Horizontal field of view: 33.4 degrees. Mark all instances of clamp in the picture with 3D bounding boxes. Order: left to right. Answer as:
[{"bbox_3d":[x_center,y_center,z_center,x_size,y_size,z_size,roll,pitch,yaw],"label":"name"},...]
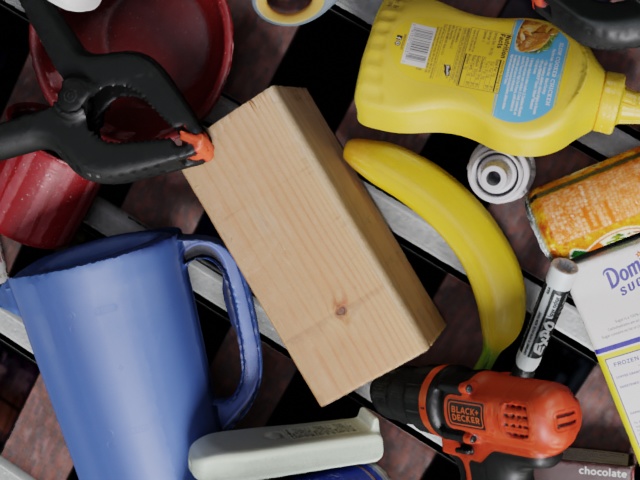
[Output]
[{"bbox_3d":[-0.174,-0.086,0.739,0.210,0.036,0.164,27,86,17],"label":"clamp"},{"bbox_3d":[0.219,-0.144,0.681,0.172,0.120,0.039,2,141,18],"label":"clamp"}]

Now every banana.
[{"bbox_3d":[0.093,0.000,0.761,0.069,0.037,0.198,-31,88,-5],"label":"banana"}]

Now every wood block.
[{"bbox_3d":[-0.005,0.001,0.764,0.091,0.090,0.206,-31,88,17],"label":"wood block"}]

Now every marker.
[{"bbox_3d":[0.154,0.064,0.749,0.020,0.020,0.121,21,128,11],"label":"marker"}]

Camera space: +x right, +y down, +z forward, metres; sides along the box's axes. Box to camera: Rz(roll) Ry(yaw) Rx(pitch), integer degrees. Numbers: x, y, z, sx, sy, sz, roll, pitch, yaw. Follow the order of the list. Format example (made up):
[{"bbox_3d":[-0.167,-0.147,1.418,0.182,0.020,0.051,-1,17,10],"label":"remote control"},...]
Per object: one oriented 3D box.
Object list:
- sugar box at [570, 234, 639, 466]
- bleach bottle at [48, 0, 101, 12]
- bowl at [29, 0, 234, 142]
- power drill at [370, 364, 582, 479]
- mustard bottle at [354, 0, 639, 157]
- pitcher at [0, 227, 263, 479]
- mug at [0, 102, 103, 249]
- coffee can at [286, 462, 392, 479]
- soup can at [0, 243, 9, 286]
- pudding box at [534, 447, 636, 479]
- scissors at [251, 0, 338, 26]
[{"bbox_3d":[0.242,0.082,0.736,0.093,0.048,0.176,-20,90,19],"label":"sugar box"},{"bbox_3d":[-0.135,-0.280,0.693,0.102,0.068,0.251,33,109,0],"label":"bleach bottle"},{"bbox_3d":[-0.132,-0.149,0.795,0.162,0.055,0.162,3,100,15],"label":"bowl"},{"bbox_3d":[0.105,0.180,0.741,0.185,0.057,0.187,-2,96,55],"label":"power drill"},{"bbox_3d":[0.126,-0.106,0.721,0.192,0.058,0.096,13,67,12],"label":"mustard bottle"},{"bbox_3d":[-0.130,0.115,0.807,0.149,0.144,0.243,-5,103,46],"label":"pitcher"},{"bbox_3d":[-0.218,-0.054,0.825,0.117,0.093,0.082,48,116,36],"label":"mug"},{"bbox_3d":[-0.017,0.222,0.759,0.103,0.140,0.103,20,114,56],"label":"coffee can"},{"bbox_3d":[-0.295,-0.005,0.859,0.069,0.068,0.102,-11,97,17],"label":"soup can"},{"bbox_3d":[0.170,0.197,0.778,0.114,0.039,0.090,1,100,16],"label":"pudding box"},{"bbox_3d":[0.037,-0.179,0.757,0.201,0.016,0.096,16,129,-5],"label":"scissors"}]
